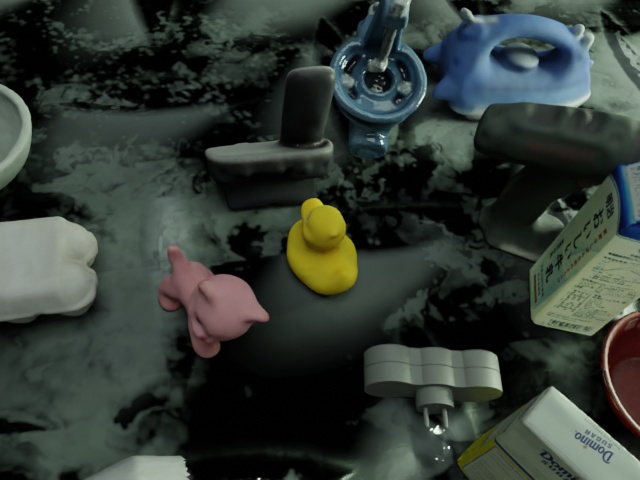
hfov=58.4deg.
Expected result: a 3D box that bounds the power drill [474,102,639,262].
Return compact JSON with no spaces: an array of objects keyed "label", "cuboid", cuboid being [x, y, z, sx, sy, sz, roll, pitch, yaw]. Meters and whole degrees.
[{"label":"power drill","cuboid":[0.269,-0.061,0.628,0.229,0.208,0.076,20,58,5]}]

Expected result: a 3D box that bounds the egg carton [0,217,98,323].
[{"label":"egg carton","cuboid":[-0.300,0.034,0.571,0.150,0.069,0.107,-8,60,-13]}]

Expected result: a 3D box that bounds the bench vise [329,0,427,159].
[{"label":"bench vise","cuboid":[0.063,-0.238,0.703,0.121,0.220,0.207,-9,60,-13]}]

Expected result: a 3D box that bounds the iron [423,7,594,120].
[{"label":"iron","cuboid":[0.282,-0.252,0.789,0.258,0.141,0.118,-1,58,-8]}]

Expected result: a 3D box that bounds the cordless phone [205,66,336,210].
[{"label":"cordless phone","cuboid":[-0.054,-0.123,0.635,0.148,0.185,0.094,-10,60,-14]}]

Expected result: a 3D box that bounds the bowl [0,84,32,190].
[{"label":"bowl","cuboid":[-0.400,-0.098,0.637,0.167,0.075,0.167,4,58,-6]}]

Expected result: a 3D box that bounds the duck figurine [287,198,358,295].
[{"label":"duck figurine","cuboid":[0.006,0.002,0.624,0.078,0.086,0.104,-19,62,-18]}]

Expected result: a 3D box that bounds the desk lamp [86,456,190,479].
[{"label":"desk lamp","cuboid":[-0.181,0.221,0.385,0.203,0.213,0.118,-1,58,-8]}]

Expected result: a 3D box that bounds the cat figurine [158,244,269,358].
[{"label":"cat figurine","cuboid":[-0.108,0.055,0.556,0.067,0.118,0.127,-35,69,-25]}]
